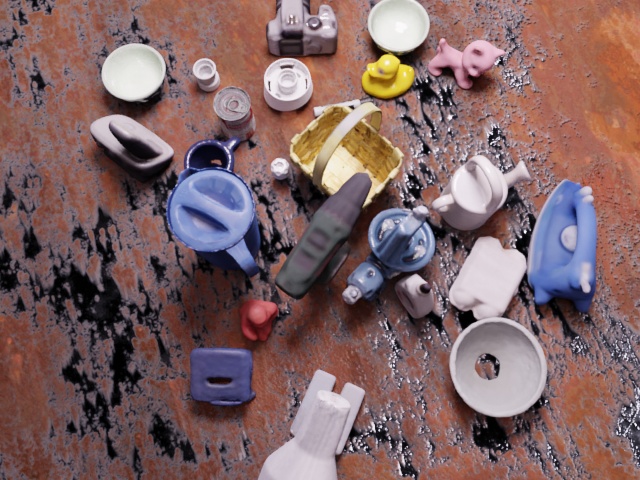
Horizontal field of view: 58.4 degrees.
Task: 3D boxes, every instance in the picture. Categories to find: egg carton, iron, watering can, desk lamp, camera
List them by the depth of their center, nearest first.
[{"bbox_3d":[-0.007,0.315,0.909,0.118,0.213,0.203,22,78,5],"label":"desk lamp"},{"bbox_3d":[0.285,-0.093,1.016,0.173,0.194,0.101,-42,80,-9],"label":"watering can"},{"bbox_3d":[0.455,-0.008,1.025,0.118,0.141,0.258,9,77,2],"label":"iron"},{"bbox_3d":[0.306,0.073,1.042,0.107,0.069,0.150,29,78,6],"label":"egg carton"},{"bbox_3d":[-0.037,-0.452,1.145,0.143,0.101,0.137,-2,77,-1],"label":"camera"}]

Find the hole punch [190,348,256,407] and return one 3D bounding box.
[{"bbox_3d":[-0.167,0.235,0.989,0.108,0.091,0.101,1,77,0],"label":"hole punch"}]

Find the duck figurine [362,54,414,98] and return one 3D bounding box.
[{"bbox_3d":[0.136,-0.331,1.126,0.104,0.086,0.077,-5,77,-2],"label":"duck figurine"}]

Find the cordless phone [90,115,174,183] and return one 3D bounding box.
[{"bbox_3d":[-0.356,-0.192,1.038,0.147,0.185,0.094,33,79,7],"label":"cordless phone"}]

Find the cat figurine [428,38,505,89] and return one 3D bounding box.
[{"bbox_3d":[0.286,-0.358,1.117,0.127,0.118,0.067,24,78,5],"label":"cat figurine"}]

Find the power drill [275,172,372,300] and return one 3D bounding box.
[{"bbox_3d":[0.009,0.004,0.984,0.075,0.208,0.230,33,79,7],"label":"power drill"}]

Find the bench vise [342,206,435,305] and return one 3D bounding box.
[{"bbox_3d":[0.127,0.028,0.974,0.121,0.220,0.207,24,78,5],"label":"bench vise"}]

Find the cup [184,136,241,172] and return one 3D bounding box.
[{"bbox_3d":[-0.191,-0.140,1.074,0.118,0.095,0.091,-44,81,-9],"label":"cup"}]

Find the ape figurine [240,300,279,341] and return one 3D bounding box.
[{"bbox_3d":[-0.110,0.136,1.012,0.078,0.092,0.076,-32,79,-7],"label":"ape figurine"}]

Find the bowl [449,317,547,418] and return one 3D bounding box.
[{"bbox_3d":[0.303,0.223,1.004,0.167,0.075,0.167,0,77,0],"label":"bowl"}]

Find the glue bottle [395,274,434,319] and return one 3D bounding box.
[{"bbox_3d":[0.168,0.091,0.983,0.037,0.173,0.078,-35,79,-8],"label":"glue bottle"}]
